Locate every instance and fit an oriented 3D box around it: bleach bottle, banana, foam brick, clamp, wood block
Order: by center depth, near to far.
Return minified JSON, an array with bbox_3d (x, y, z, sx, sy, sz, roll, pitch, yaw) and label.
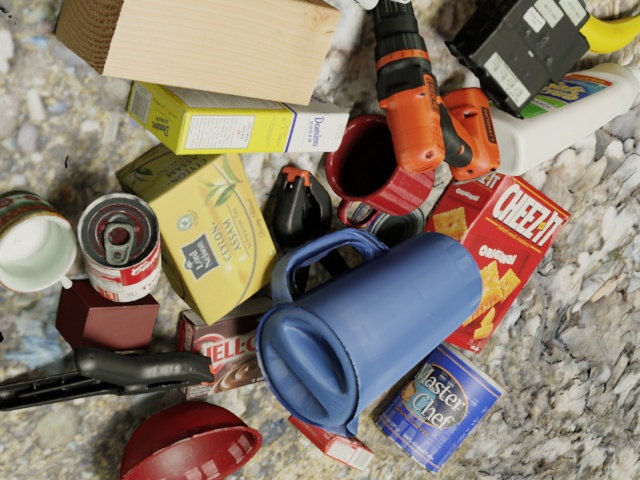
[{"bbox_3d":[-0.098,-0.179,0.879,0.205,0.090,0.091,2,117,-42],"label":"wood block"},{"bbox_3d":[-0.198,0.071,0.994,0.078,0.053,0.051,1,117,-40],"label":"foam brick"},{"bbox_3d":[-0.191,0.129,1.003,0.165,0.036,0.209,-21,163,36],"label":"clamp"},{"bbox_3d":[-0.007,0.001,1.110,0.120,0.039,0.171,-31,128,-52],"label":"clamp"},{"bbox_3d":[0.310,-0.251,1.221,0.197,0.037,0.069,0,100,-42],"label":"banana"},{"bbox_3d":[0.276,-0.153,1.225,0.250,0.103,0.068,-28,127,-32],"label":"bleach bottle"}]

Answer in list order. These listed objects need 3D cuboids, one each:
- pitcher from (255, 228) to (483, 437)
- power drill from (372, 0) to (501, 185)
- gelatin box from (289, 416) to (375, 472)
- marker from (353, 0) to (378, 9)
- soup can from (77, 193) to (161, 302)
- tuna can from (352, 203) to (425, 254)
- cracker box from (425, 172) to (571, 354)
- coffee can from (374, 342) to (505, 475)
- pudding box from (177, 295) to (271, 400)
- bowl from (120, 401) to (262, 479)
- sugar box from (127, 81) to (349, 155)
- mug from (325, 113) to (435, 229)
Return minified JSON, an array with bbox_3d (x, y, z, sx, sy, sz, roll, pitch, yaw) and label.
[{"bbox_3d":[0.056,0.071,1.088,0.242,0.145,0.149,-30,143,-42],"label":"pitcher"},{"bbox_3d":[0.113,-0.141,1.068,0.187,0.057,0.184,17,61,-57],"label":"power drill"},{"bbox_3d":[0.015,0.235,1.275,0.030,0.073,0.089,-53,137,1],"label":"gelatin box"},{"bbox_3d":[0.010,-0.244,0.978,0.120,0.020,0.020,21,103,-46],"label":"marker"},{"bbox_3d":[-0.173,0.009,0.931,0.068,0.068,0.102,-35,168,-17],"label":"soup can"},{"bbox_3d":[0.075,-0.013,1.184,0.086,0.034,0.086,-22,130,-28],"label":"tuna can"},{"bbox_3d":[0.187,0.021,1.275,0.164,0.072,0.214,26,99,-48],"label":"cracker box"},{"bbox_3d":[0.151,0.211,1.353,0.140,0.103,0.102,-50,138,0],"label":"coffee can"},{"bbox_3d":[-0.096,0.112,1.120,0.113,0.039,0.090,-11,124,-36],"label":"pudding box"},{"bbox_3d":[-0.144,0.215,1.115,0.162,0.055,0.162,-20,151,-12],"label":"bowl"},{"bbox_3d":[-0.071,-0.112,0.946,0.175,0.093,0.048,-2,120,-39],"label":"sugar box"},{"bbox_3d":[0.060,-0.063,1.095,0.081,0.093,0.117,23,97,-52],"label":"mug"}]
